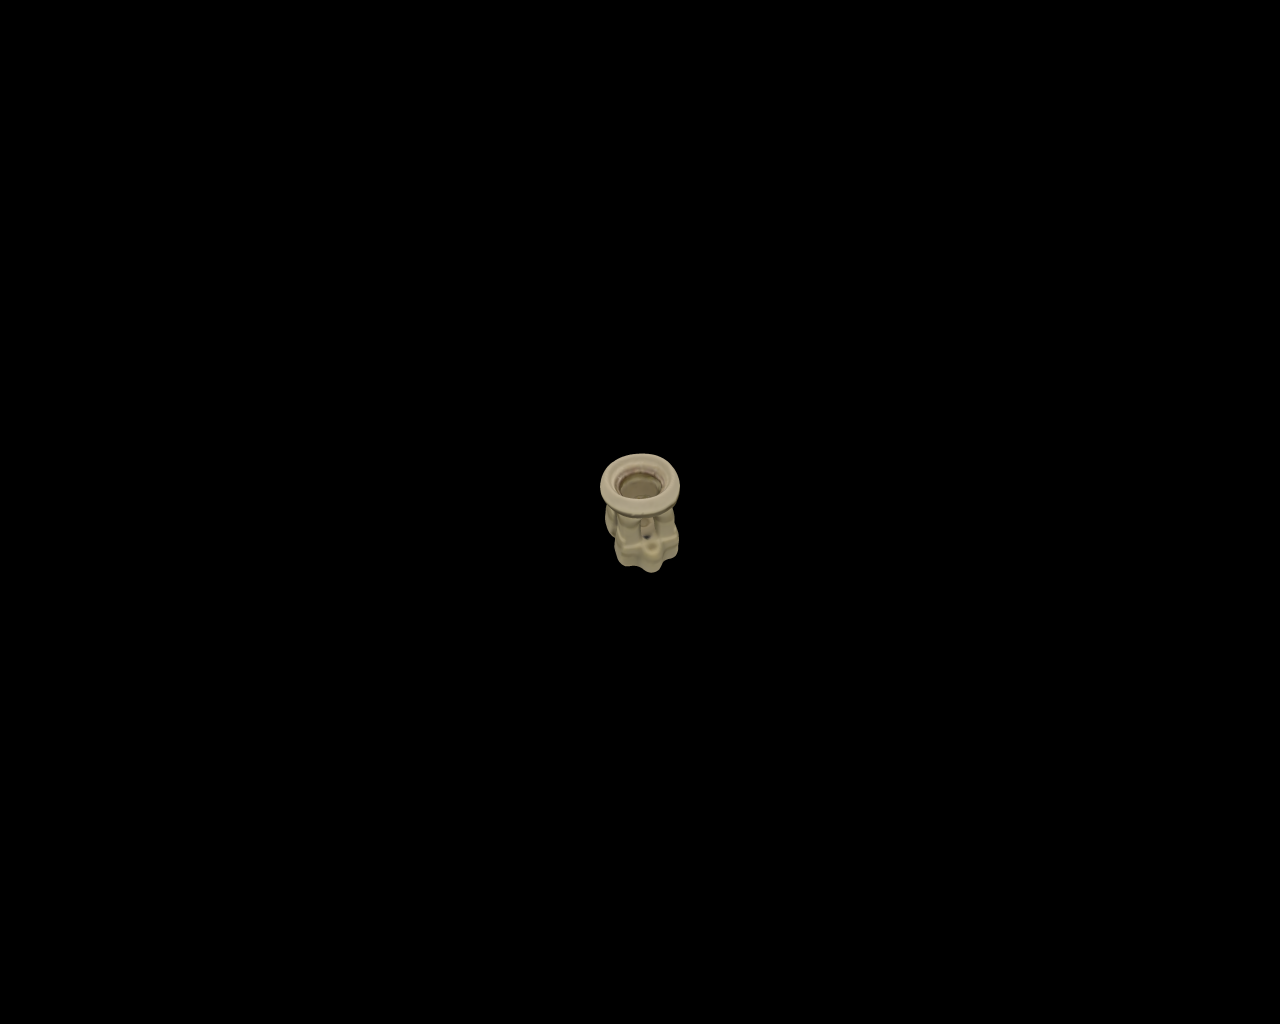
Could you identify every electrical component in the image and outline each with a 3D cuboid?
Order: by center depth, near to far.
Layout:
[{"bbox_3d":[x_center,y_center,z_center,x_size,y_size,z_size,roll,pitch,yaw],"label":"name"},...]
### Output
[{"bbox_3d":[0.001,-0.003,0.650,0.048,0.055,0.066,-11,47,-11],"label":"electrical component"}]
